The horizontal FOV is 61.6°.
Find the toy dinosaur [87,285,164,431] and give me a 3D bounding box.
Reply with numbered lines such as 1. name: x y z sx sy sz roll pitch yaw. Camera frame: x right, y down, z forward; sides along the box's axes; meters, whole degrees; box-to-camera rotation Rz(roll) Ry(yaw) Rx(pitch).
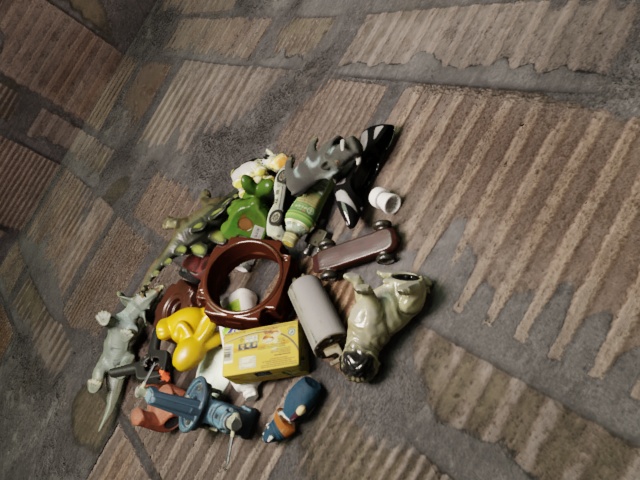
1. toy dinosaur: -0.558 0.304 1.505 0.192 0.131 0.404 -16 -57 -89

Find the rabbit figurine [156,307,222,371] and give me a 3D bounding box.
1. rabbit figurine: -0.303 0.245 1.294 0.162 0.121 0.173 -24 26 5

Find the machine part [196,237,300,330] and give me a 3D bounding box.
1. machine part: -0.160 0.097 1.202 0.201 0.087 0.201 6 60 18

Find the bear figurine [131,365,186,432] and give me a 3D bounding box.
1. bear figurine: -0.399 0.367 1.310 0.120 0.131 0.196 -37 47 -6

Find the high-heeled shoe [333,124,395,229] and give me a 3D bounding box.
1. high-heeled shoe: 0.108 -0.141 1.153 0.145 0.086 0.249 -25 48 28

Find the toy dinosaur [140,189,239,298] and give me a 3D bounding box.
1. toy dinosaur: -0.330 -0.022 1.419 0.199 0.105 0.471 0 44 47

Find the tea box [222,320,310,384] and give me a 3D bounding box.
1. tea box: -0.111 0.233 1.109 0.170 0.068 0.098 -10 58 15

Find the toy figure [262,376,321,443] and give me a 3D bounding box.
1. toy figure: -0.056 0.336 1.040 0.058 0.064 0.154 36 100 12

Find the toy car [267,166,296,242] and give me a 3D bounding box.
1. toy car: -0.082 -0.088 1.311 0.056 0.073 0.202 -14 57 38

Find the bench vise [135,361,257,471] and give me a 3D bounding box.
1. bench vise: -0.261 0.348 1.112 0.224 0.240 0.129 16 81 64

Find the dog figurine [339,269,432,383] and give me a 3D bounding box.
1. dog figurine: 0.120 0.158 0.971 0.121 0.172 0.190 -95 3 -77

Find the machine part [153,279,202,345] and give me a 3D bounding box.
1. machine part: -0.379 0.192 1.447 0.179 0.056 0.179 -25 51 34

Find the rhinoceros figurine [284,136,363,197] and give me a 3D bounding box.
1. rhinoceros figurine: 0.004 -0.164 1.151 0.190 0.073 0.112 -30 38 23

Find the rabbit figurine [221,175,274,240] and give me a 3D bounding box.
1. rabbit figurine: -0.178 -0.087 1.358 0.170 0.121 0.159 -92 13 -62

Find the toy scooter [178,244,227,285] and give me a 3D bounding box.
1. toy scooter: -0.296 0.062 1.430 0.184 0.075 0.135 19 80 45

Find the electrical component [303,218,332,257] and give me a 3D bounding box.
1. electrical component: -0.003 -0.004 1.222 0.063 0.021 0.094 20 80 49

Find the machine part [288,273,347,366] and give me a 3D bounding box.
1. machine part: -0.004 0.152 1.087 0.079 0.079 0.243 -46 42 14

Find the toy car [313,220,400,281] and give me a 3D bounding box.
1. toy car: 0.073 0.026 1.107 0.202 0.053 0.089 -21 63 30

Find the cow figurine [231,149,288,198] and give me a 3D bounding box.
1. cow figurine: -0.160 -0.191 1.444 0.167 0.068 0.098 -29 43 4
